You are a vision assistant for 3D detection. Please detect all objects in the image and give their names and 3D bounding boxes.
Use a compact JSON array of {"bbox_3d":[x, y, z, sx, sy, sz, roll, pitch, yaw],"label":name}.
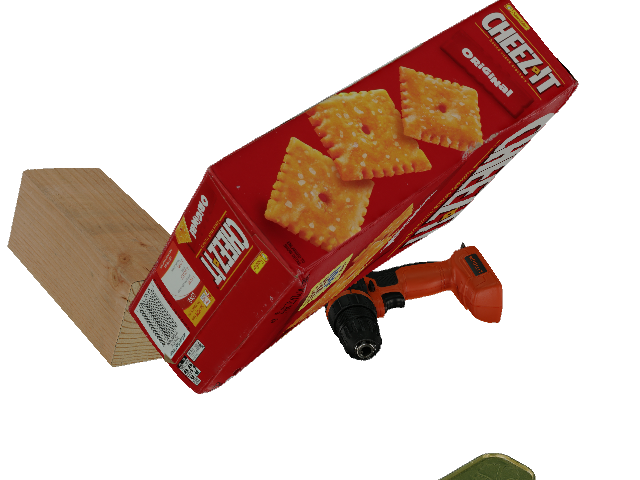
[{"bbox_3d":[0.131,0.239,0.889,0.101,0.084,0.058,-20,28,-35],"label":"can of meat"},{"bbox_3d":[0.096,0.062,1.150,0.187,0.057,0.184,-5,29,-9],"label":"power drill"},{"bbox_3d":[0.016,-0.020,0.566,0.213,0.072,0.164,-33,-10,-33],"label":"cracker box"},{"bbox_3d":[-0.203,0.018,1.009,0.090,0.091,0.206,-5,34,-44],"label":"wood block"}]
